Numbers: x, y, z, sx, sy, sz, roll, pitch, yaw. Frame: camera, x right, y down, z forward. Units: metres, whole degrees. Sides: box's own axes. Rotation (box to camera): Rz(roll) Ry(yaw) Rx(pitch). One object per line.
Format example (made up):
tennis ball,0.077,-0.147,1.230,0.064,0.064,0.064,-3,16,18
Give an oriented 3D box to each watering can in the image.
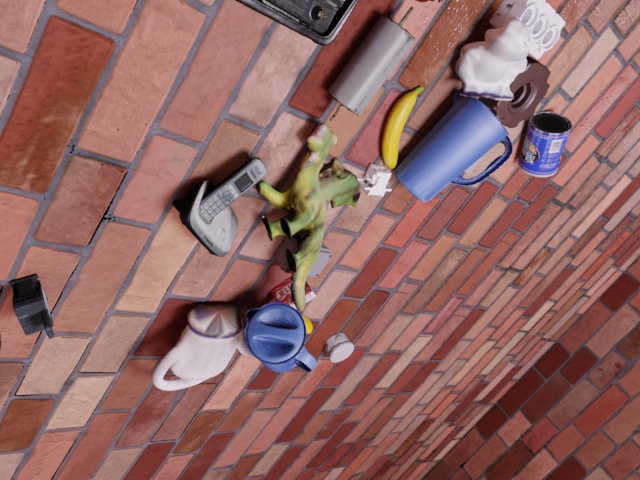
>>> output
watering can,-0.232,0.241,1.212,0.105,0.221,0.349,40,27,28

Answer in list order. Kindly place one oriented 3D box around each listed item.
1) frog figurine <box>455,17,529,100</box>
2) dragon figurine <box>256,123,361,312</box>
frog figurine,0.354,-0.375,1.049,0.138,0.156,0.125,17,32,12
dragon figurine,0.003,-0.054,1.081,0.245,0.401,0.124,-32,43,-26
